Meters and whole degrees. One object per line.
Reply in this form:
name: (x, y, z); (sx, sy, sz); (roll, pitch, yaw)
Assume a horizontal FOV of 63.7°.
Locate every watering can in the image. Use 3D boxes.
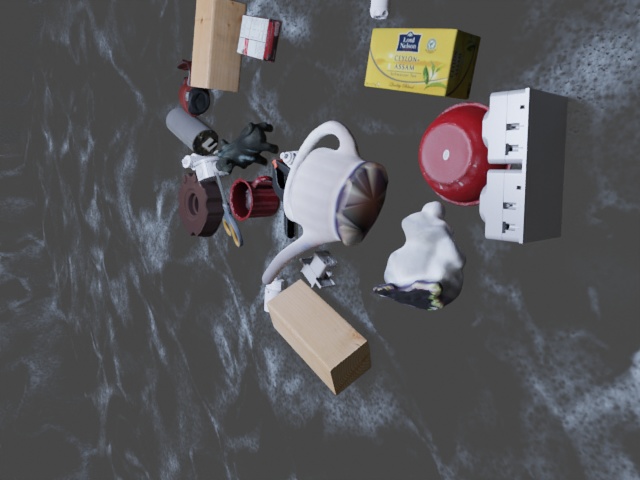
watering can: (0.003, -0.048, 0.963); (0.226, 0.103, 0.346); (23, 98, 45)

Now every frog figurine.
frog figurine: (0.169, 0.025, 0.822); (0.136, 0.122, 0.163); (-28, 36, 55)
